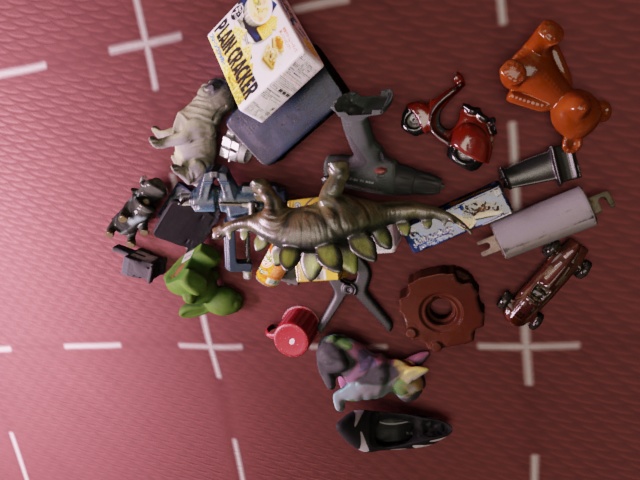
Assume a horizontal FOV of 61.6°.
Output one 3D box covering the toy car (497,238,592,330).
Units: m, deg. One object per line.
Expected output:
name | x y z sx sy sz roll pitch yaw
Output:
toy car | 0.429 0.087 1.029 0.089 0.053 0.202 37 114 6

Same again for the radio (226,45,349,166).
radio | -0.060 -0.258 1.050 0.229 0.073 0.131 -38 94 24

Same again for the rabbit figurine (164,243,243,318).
rabbit figurine | -0.256 0.119 1.193 0.159 0.121 0.170 -31 120 31

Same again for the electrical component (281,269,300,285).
electrical component | -0.060 0.068 1.174 0.094 0.021 0.063 14 110 10

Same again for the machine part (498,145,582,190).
machine part | 0.398 -0.127 0.979 0.139 0.039 0.084 -12 108 17

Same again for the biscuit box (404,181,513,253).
biscuit box | 0.259 -0.042 1.030 0.203 0.063 0.059 -26 97 20

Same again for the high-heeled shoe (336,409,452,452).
high-heeled shoe | 0.160 0.398 1.125 0.145 0.248 0.086 -19 63 41

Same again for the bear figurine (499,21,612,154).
bear figurine | 0.397 -0.245 0.896 0.120 0.132 0.196 -44 85 9

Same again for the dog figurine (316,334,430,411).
dog figurine | 0.122 0.266 1.141 0.219 0.108 0.191 -20 100 16

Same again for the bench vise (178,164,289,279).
bench vise | -0.175 -0.030 1.106 0.224 0.129 0.240 -5 111 -15

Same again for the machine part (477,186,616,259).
machine part | 0.407 -0.031 0.985 0.243 0.079 0.079 -25 98 21

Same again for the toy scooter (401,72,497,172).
toy scooter | 0.249 -0.220 0.974 0.184 0.075 0.135 35 112 8

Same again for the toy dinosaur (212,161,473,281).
toy dinosaur | 0.025 -0.034 0.974 0.472 0.105 0.198 -10 79 9

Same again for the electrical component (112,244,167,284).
electrical component | -0.425 0.052 1.243 0.119 0.075 0.047 17 110 6

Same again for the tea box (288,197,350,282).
tea box | -0.002 -0.003 1.090 0.098 0.068 0.169 -4 92 24

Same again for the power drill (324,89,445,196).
power drill | 0.111 -0.173 0.999 0.232 0.086 0.207 4 140 21

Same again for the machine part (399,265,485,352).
machine part | 0.247 0.138 1.092 0.180 0.056 0.179 4 106 14

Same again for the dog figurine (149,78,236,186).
dog figurine | -0.229 -0.217 1.104 0.190 0.121 0.172 -32 130 5

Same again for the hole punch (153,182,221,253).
hole punch | -0.293 -0.052 1.179 0.115 0.092 0.142 25 115 -29

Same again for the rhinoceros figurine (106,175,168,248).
rhinoceros figurine | -0.401 -0.064 1.190 0.073 0.112 0.190 31 131 -25
